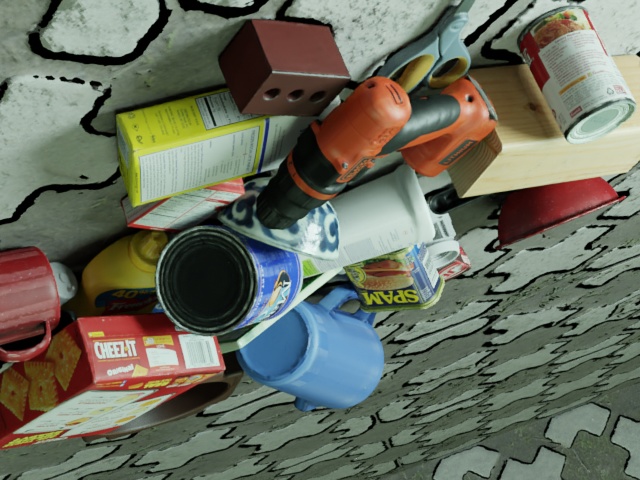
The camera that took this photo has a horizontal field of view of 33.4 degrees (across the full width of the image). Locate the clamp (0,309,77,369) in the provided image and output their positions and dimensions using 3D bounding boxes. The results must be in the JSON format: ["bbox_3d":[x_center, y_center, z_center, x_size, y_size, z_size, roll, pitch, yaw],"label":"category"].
[{"bbox_3d":[-0.330,0.114,1.077,0.164,0.036,0.210,-19,177,-20],"label":"clamp"}]

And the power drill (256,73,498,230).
[{"bbox_3d":[0.050,-0.076,0.908,0.187,0.057,0.185,-18,164,-46],"label":"power drill"}]

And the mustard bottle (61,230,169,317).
[{"bbox_3d":[-0.193,0.043,1.069,0.096,0.058,0.192,-3,152,-33],"label":"mustard bottle"}]

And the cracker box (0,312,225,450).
[{"bbox_3d":[-0.227,0.141,1.067,0.214,0.072,0.163,-31,160,37],"label":"cracker box"}]

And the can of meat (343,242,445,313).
[{"bbox_3d":[0.079,0.032,1.213,0.102,0.057,0.084,-5,128,31],"label":"can of meat"}]

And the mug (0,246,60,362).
[{"bbox_3d":[-0.281,0.060,0.960,0.081,0.117,0.093,-14,141,-30],"label":"mug"}]

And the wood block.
[{"bbox_3d":[0.221,-0.112,1.024,0.205,0.091,0.090,-9,155,-26],"label":"wood block"}]

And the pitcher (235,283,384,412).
[{"bbox_3d":[-0.008,0.131,1.346,0.145,0.149,0.242,-11,165,17],"label":"pitcher"}]

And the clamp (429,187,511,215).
[{"bbox_3d":[0.203,-0.071,1.182,0.171,0.039,0.120,-13,172,-25],"label":"clamp"}]

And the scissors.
[{"bbox_3d":[0.120,-0.176,0.881,0.096,0.016,0.202,-3,153,-41],"label":"scissors"}]

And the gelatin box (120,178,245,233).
[{"bbox_3d":[-0.124,-0.040,0.968,0.089,0.030,0.073,-31,157,33],"label":"gelatin box"}]

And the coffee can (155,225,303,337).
[{"bbox_3d":[-0.085,0.035,1.039,0.103,0.103,0.140,-27,174,15],"label":"coffee can"}]

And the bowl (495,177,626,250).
[{"bbox_3d":[0.271,-0.043,1.249,0.162,0.055,0.162,-21,177,-1],"label":"bowl"}]

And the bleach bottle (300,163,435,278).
[{"bbox_3d":[-0.007,0.001,1.134,0.251,0.068,0.102,-20,156,5],"label":"bleach bottle"}]

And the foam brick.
[{"bbox_3d":[-0.027,-0.130,0.810,0.078,0.051,0.053,-3,153,-37],"label":"foam brick"}]

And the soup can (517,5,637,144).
[{"bbox_3d":[0.225,-0.144,0.934,0.068,0.102,0.068,-19,159,-7],"label":"soup can"}]

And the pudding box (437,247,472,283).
[{"bbox_3d":[0.131,0.042,1.384,0.114,0.039,0.089,-29,158,20],"label":"pudding box"}]

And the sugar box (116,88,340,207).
[{"bbox_3d":[-0.077,-0.086,0.881,0.176,0.048,0.093,-18,159,-17],"label":"sugar box"}]

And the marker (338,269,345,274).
[{"bbox_3d":[0.006,0.018,1.242,0.020,0.020,0.121,-26,158,13],"label":"marker"}]
